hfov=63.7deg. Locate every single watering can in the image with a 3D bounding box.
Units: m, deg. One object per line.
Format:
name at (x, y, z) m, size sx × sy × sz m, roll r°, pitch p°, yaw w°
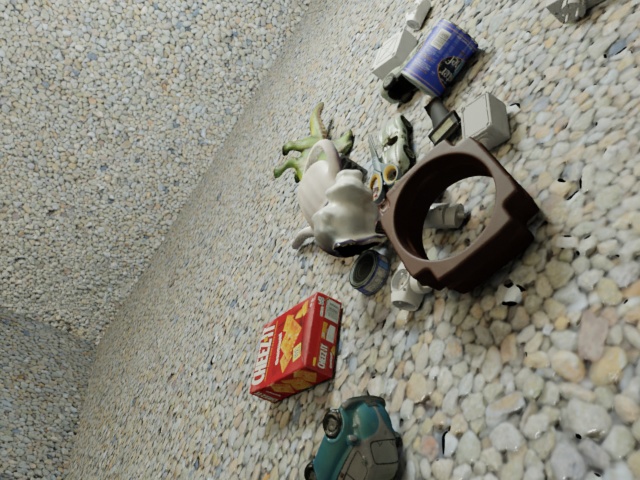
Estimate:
watering can at (0.004, -0.061, 1.216) m, size 0.229 × 0.104 × 0.340 m, roll -122°, pitch 35°, yaw -45°

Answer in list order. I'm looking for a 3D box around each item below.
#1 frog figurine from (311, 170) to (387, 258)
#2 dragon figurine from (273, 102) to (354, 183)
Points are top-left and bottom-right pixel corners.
frog figurine at (0.047, -0.051, 0.996) m, size 0.120 × 0.138 × 0.162 m, roll 99°, pitch 157°, yaw -68°
dragon figurine at (0.008, -0.264, 1.507) m, size 0.242 × 0.120 × 0.417 m, roll 0°, pitch 63°, yaw 43°
